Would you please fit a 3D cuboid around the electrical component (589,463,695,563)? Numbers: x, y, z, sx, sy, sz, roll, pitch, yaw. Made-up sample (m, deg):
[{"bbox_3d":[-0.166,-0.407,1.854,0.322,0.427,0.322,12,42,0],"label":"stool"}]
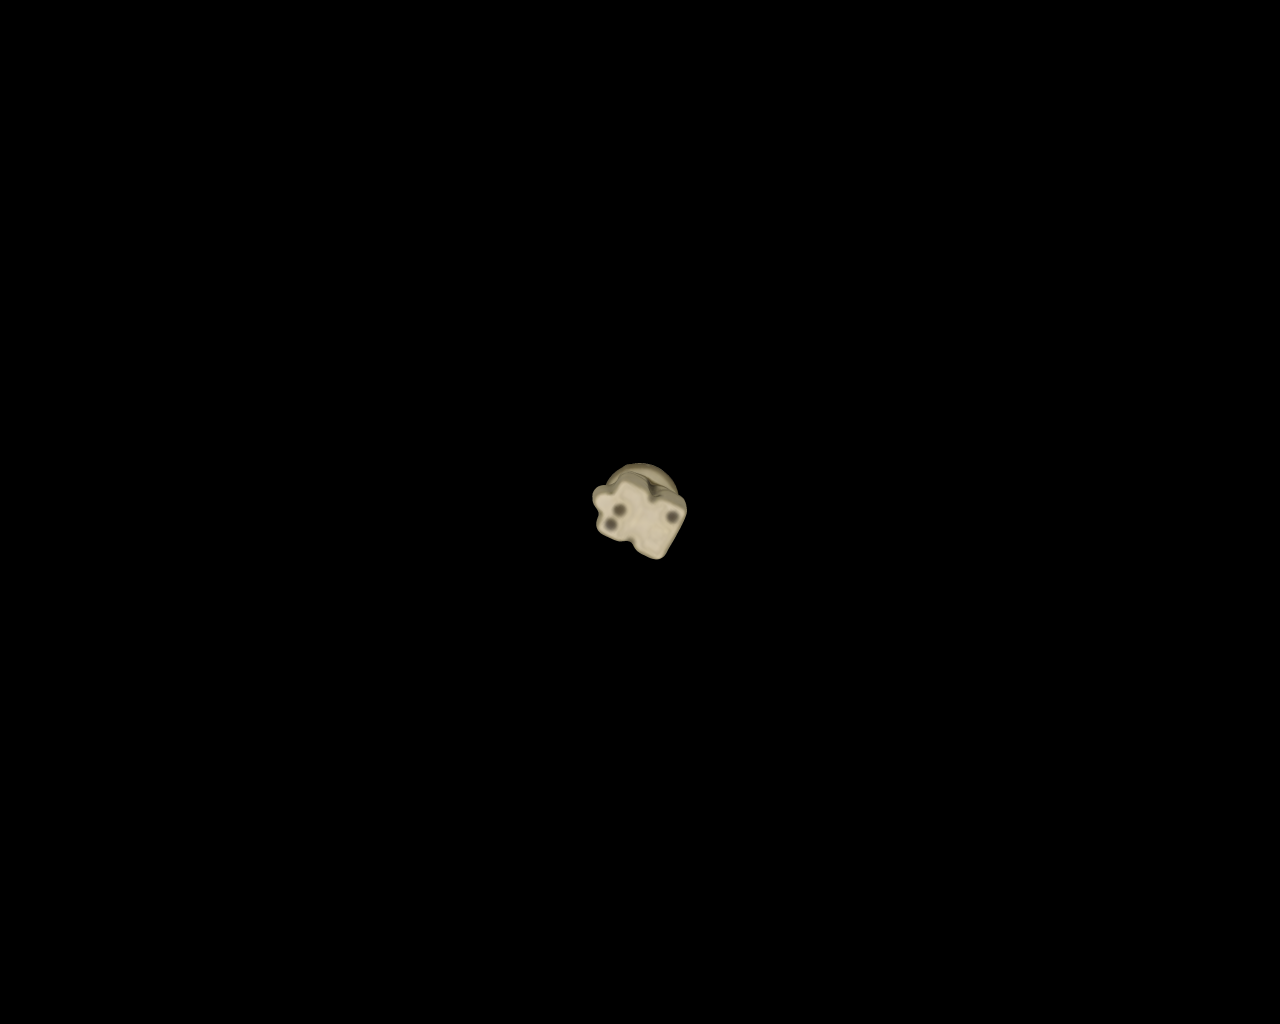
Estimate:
[{"bbox_3d":[0.001,-0.003,0.650,0.066,0.048,0.055,27,14,-7],"label":"electrical component"}]
